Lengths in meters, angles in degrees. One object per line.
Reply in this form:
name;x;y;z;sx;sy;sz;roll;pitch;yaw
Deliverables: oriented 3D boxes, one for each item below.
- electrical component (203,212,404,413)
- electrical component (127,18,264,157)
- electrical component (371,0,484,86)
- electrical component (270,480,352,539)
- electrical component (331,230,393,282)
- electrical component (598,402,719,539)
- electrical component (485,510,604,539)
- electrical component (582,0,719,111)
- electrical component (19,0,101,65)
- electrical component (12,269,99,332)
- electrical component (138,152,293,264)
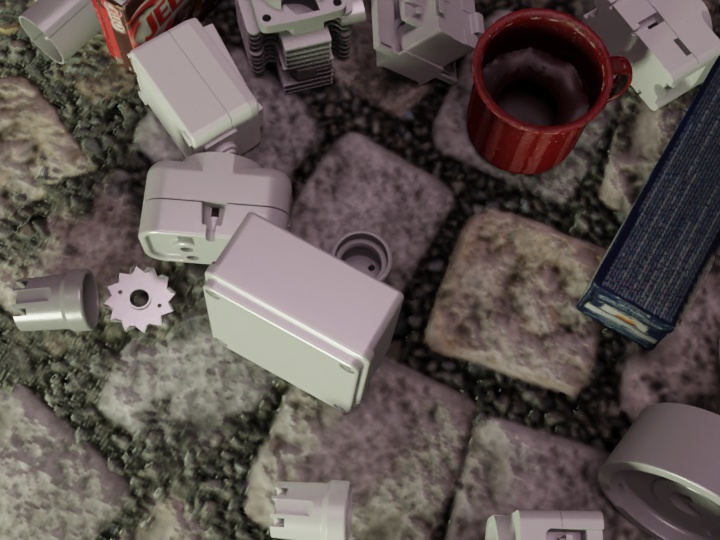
electrical component;-0.035;0.029;0.663;0.109;0.108;0.056;28;69;7
electrical component;-0.105;-0.114;0.734;0.061;0.061;0.096;-33;75;-13
electrical component;0.046;-0.204;0.765;0.079;0.063;0.121;15;64;-41
electrical component;-0.029;0.148;0.658;0.046;0.040;0.040;3;70;5
electrical component;0.000;0.000;0.707;0.040;0.046;0.040;1;71;-2
electrical component;0.205;0.124;0.643;0.108;0.108;0.060;33;66;9
electrical component;0.105;0.170;0.628;0.056;0.089;0.050;1;71;-2
electrical component;0.213;-0.171;0.775;0.056;0.050;0.089;-31;74;-12
electrical component;-0.198;-0.190;0.767;0.043;0.043;0.081;39;73;11
electrical component;-0.197;0.021;0.695;0.046;0.040;0.040;-5;71;2
electrical component;-0.094;-0.040;0.713;0.095;0.053;0.059;4;70;-1
